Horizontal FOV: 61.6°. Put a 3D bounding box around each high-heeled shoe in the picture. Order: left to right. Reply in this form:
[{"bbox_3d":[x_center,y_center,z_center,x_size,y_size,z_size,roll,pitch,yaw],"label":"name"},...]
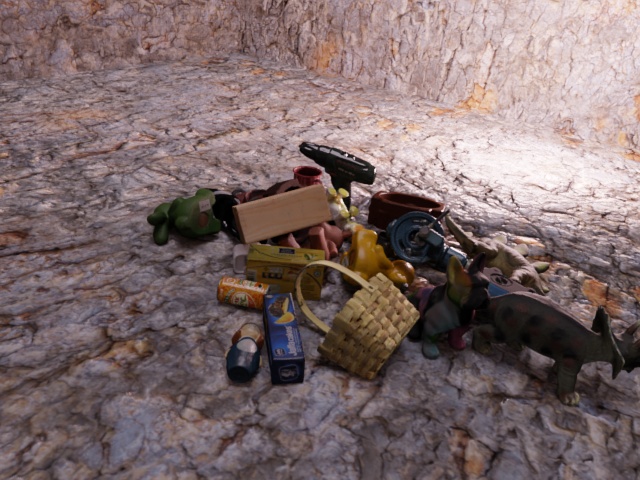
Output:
[{"bbox_3d":[-0.232,-0.058,1.367,0.249,0.086,0.145,33,10,10],"label":"high-heeled shoe"}]

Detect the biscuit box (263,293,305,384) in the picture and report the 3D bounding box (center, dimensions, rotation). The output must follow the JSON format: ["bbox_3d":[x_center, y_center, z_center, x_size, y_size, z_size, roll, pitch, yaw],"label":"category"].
[{"bbox_3d":[-0.072,0.181,1.020,0.059,0.062,0.203,-1,29,-12],"label":"biscuit box"}]

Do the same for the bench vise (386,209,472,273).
[{"bbox_3d":[0.247,0.014,1.197,0.224,0.129,0.240,40,-3,13],"label":"bench vise"}]

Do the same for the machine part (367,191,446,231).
[{"bbox_3d":[0.243,-0.072,1.502,0.201,0.087,0.201,13,15,13],"label":"machine part"}]

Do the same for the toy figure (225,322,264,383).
[{"bbox_3d":[-0.133,0.197,0.988,0.064,0.058,0.154,43,21,-17],"label":"toy figure"}]

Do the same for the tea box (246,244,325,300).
[{"bbox_3d":[-0.077,0.071,1.188,0.170,0.098,0.068,6,29,-5],"label":"tea box"}]

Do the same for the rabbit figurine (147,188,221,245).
[{"bbox_3d":[-0.361,-0.049,1.363,0.170,0.121,0.159,4,29,34],"label":"rabbit figurine"}]

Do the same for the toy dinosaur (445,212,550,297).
[{"bbox_3d":[0.436,0.051,1.347,0.198,0.105,0.472,-4,38,-35],"label":"toy dinosaur"}]

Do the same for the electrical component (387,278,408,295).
[{"bbox_3d":[0.131,0.125,1.133,0.078,0.102,0.045,-2,42,-32],"label":"electrical component"}]

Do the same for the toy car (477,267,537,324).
[{"bbox_3d":[0.387,0.133,1.175,0.162,0.102,0.109,31,32,28],"label":"toy car"}]

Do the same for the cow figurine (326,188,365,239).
[{"bbox_3d":[0.057,-0.054,1.463,0.068,0.098,0.167,-6,58,-38],"label":"cow figurine"}]

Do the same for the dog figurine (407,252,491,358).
[{"bbox_3d":[0.252,0.110,1.067,0.108,0.219,0.192,-2,30,-24],"label":"dog figurine"}]

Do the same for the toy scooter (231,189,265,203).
[{"bbox_3d":[-0.167,-0.094,1.498,0.184,0.075,0.135,3,29,-3],"label":"toy scooter"}]

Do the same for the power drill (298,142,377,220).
[{"bbox_3d":[0.037,-0.162,1.536,0.232,0.207,0.086,14,23,8],"label":"power drill"}]

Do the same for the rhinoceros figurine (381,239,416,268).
[{"bbox_3d":[0.229,0.026,1.356,0.190,0.073,0.112,6,59,-26],"label":"rhinoceros figurine"}]

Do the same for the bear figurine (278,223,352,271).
[{"bbox_3d":[-0.002,0.000,1.309,0.120,0.131,0.196,-10,27,27],"label":"bear figurine"}]

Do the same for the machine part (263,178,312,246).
[{"bbox_3d":[-0.079,-0.068,1.373,0.056,0.179,0.179,-6,17,36],"label":"machine part"}]

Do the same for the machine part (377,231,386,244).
[{"bbox_3d":[0.144,0.017,1.403,0.084,0.039,0.139,18,31,30],"label":"machine part"}]

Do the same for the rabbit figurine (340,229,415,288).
[{"bbox_3d":[0.148,0.068,1.237,0.173,0.121,0.162,17,26,-22],"label":"rabbit figurine"}]

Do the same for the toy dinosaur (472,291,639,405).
[{"bbox_3d":[0.422,0.167,1.028,0.405,0.192,0.131,25,31,28],"label":"toy dinosaur"}]
